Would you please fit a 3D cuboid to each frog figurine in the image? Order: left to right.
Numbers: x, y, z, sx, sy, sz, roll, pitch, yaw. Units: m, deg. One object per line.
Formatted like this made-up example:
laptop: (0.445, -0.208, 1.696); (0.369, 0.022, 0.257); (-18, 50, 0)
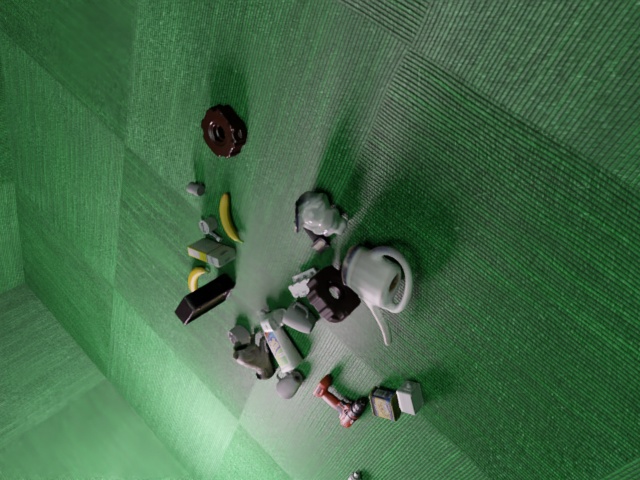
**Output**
frog figurine: (0.005, -0.078, 1.558); (0.159, 0.125, 0.135); (4, 112, 0)

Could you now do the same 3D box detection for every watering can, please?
watering can: (0.160, 0.148, 1.519); (0.226, 0.105, 0.339); (30, 131, 27)
